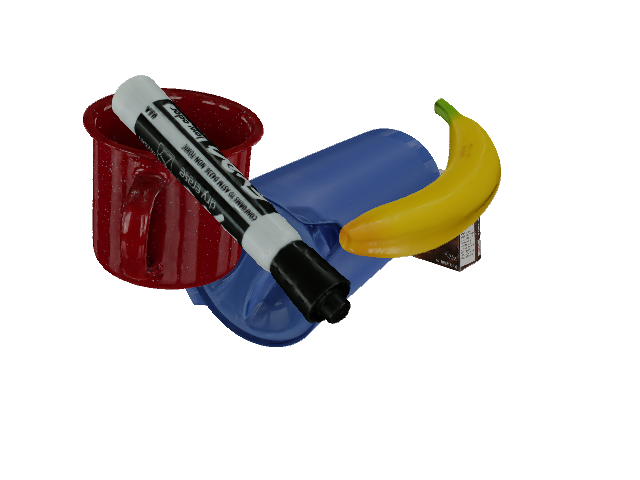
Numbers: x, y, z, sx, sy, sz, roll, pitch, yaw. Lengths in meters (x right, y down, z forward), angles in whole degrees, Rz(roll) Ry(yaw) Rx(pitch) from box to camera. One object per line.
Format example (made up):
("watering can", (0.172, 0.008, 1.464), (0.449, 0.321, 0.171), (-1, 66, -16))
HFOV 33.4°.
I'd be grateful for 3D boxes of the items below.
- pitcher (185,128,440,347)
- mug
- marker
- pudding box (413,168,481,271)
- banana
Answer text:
("pitcher", (-0.001, -0.013, 0.928), (0.149, 0.145, 0.242), (26, 32, 23))
("mug", (-0.081, -0.021, 0.560), (0.093, 0.081, 0.117), (8, 28, 2))
("marker", (-0.031, -0.015, 0.369), (0.121, 0.020, 0.020), (45, 24, 26))
("pudding box", (0.110, -0.028, 1.081), (0.039, 0.090, 0.114), (-25, 30, -38))
("banana", (0.077, -0.033, 0.703), (0.070, 0.037, 0.197), (19, 36, 15))
